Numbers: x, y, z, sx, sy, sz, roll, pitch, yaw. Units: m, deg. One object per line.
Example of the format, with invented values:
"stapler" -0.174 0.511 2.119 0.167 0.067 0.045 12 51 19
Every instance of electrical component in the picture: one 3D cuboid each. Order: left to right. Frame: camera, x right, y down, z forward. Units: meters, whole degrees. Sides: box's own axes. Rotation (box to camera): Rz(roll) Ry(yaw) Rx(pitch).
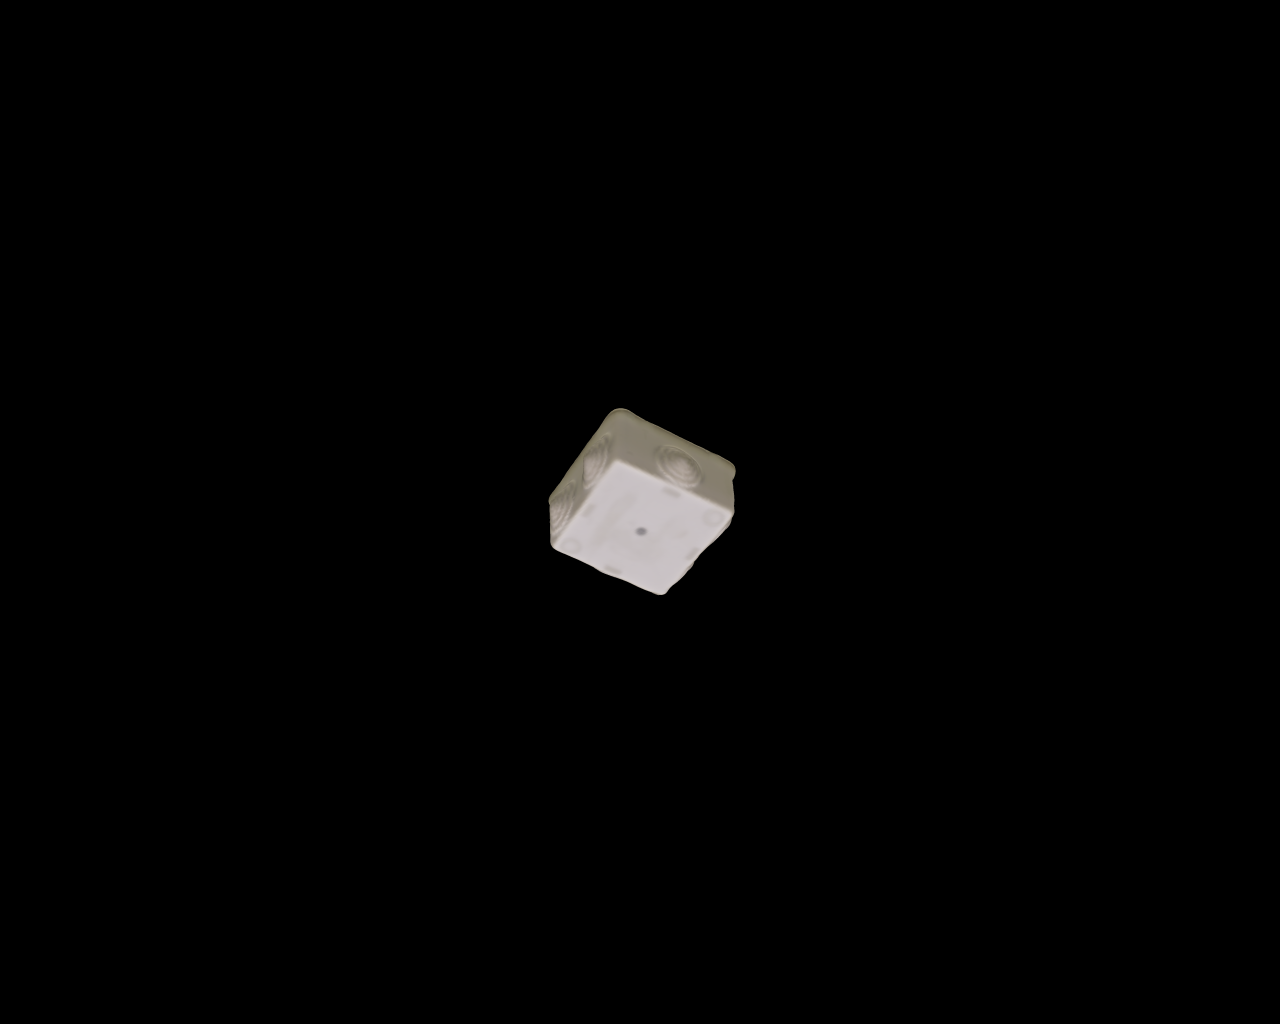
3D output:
"electrical component" 0.001 -0.003 0.650 0.100 0.048 0.099 25 -54 -20
